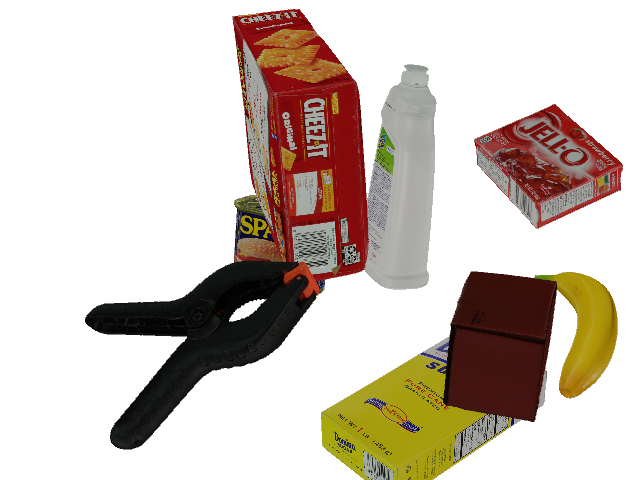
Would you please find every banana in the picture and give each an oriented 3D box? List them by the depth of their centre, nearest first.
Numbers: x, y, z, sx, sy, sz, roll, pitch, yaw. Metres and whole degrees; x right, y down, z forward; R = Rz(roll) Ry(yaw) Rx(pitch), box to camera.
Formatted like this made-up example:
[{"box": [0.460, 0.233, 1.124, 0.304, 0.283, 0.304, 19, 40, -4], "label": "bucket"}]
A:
[{"box": [0.253, 0.082, 1.029, 0.070, 0.037, 0.197, -28, 23, 18], "label": "banana"}]

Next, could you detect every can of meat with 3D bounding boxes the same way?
[{"box": [-0.040, 0.006, 1.090, 0.102, 0.084, 0.057, 13, 18, 27], "label": "can of meat"}]

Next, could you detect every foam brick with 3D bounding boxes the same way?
[{"box": [0.103, 0.057, 0.606, 0.053, 0.051, 0.078, 8, 23, 15], "label": "foam brick"}]

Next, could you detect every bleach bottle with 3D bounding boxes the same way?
[{"box": [0.098, -0.076, 1.243, 0.068, 0.251, 0.103, -2, 23, -22], "label": "bleach bottle"}]

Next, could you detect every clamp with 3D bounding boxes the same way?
[{"box": [-0.081, 0.070, 0.726, 0.171, 0.120, 0.039, -21, -35, 11], "label": "clamp"}]

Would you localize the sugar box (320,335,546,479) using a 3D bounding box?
[{"box": [0.096, 0.139, 0.888, 0.175, 0.048, 0.093, -29, 41, -31], "label": "sugar box"}]

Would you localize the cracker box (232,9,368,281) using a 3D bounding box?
[{"box": [-0.019, -0.087, 0.896, 0.072, 0.164, 0.214, -9, 28, -8], "label": "cracker box"}]

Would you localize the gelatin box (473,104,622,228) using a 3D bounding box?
[{"box": [0.167, -0.057, 0.792, 0.073, 0.030, 0.089, -24, 45, -10], "label": "gelatin box"}]
